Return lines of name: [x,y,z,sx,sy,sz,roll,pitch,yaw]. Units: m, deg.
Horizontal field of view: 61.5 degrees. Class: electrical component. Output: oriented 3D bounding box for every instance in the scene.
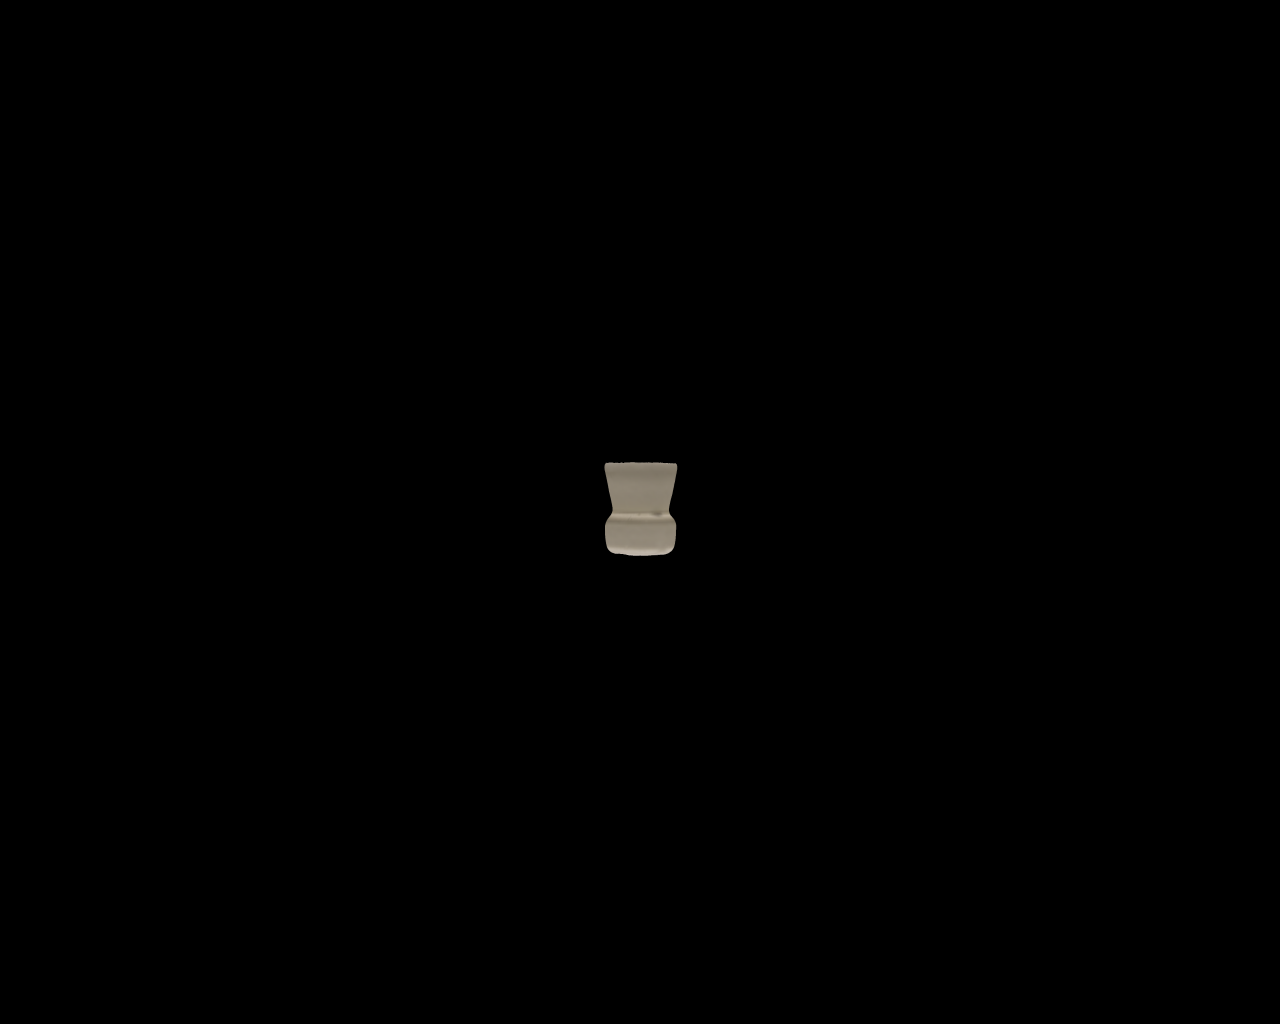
electrical component: [0.001,-0.003,0.650,0.045,0.055,0.045,0,2,0]
